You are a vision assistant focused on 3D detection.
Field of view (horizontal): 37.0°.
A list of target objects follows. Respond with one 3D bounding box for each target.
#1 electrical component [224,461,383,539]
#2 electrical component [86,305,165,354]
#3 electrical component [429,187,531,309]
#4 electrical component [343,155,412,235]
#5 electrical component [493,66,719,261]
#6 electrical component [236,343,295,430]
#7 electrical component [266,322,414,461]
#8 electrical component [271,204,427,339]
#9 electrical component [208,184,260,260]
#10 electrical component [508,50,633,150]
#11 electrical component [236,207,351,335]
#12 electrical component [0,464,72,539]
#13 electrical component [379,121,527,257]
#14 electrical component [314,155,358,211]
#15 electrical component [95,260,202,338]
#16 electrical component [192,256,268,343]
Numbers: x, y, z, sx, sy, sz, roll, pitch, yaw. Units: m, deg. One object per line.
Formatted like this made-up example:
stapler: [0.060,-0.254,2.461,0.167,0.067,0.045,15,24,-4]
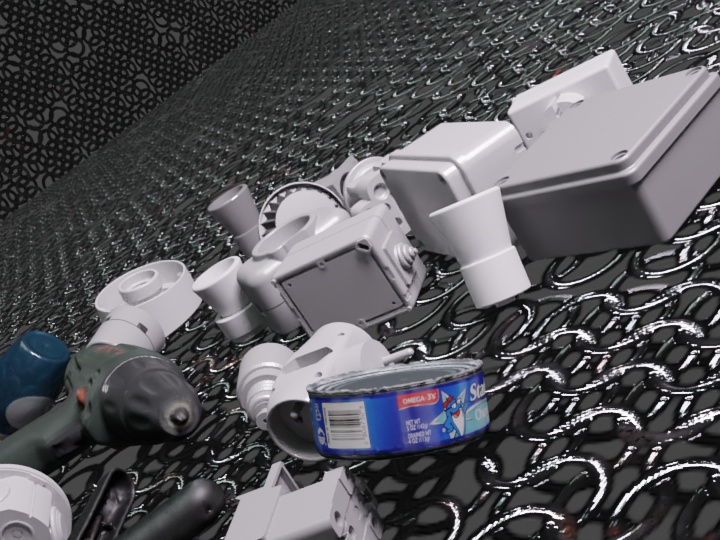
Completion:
electrical component: [-0.026,0.123,0.488,0.064,0.042,0.081,-23,21,19]
electrical component: [-0.202,0.066,0.918,0.055,0.055,0.047,-21,25,33]
electrical component: [0.073,-0.011,0.627,0.044,0.065,0.044,-23,1,0]
electrical component: [0.021,-0.061,0.863,0.078,0.058,0.057,-39,22,-16]
electrical component: [0.153,-0.061,0.638,0.109,0.056,0.109,-45,21,-32]
electrical component: [-0.056,0.075,0.665,0.040,0.040,0.078,-31,18,8]
electrical component: [-0.005,0.062,0.606,0.079,0.043,0.077,-22,21,29]
electrical component: [0.000,0.000,0.730,0.096,0.061,0.061,-24,20,27]
electrical component: [-0.109,-0.043,1.022,0.044,0.065,0.044,-30,18,11]
electrical component: [0.153,-0.111,0.782,0.083,0.047,0.075,-23,18,31]
electrical component: [-0.043,-0.004,0.818,0.095,0.059,0.054,-38,18,-14]
electrical component: [-0.216,0.163,0.649,0.080,0.080,0.051,-33,23,0]
electrical component: [0.070,-0.053,0.723,0.057,0.078,0.113,-35,18,-15]
electrical component: [-0.024,-0.062,0.967,0.064,0.042,0.081,-19,22,41]
electrical component: [-0.197,0.036,1.009,0.099,0.064,0.099,-17,25,8]
electrical component: [-0.099,0.024,0.848,0.045,0.055,0.045,-30,18,11]
